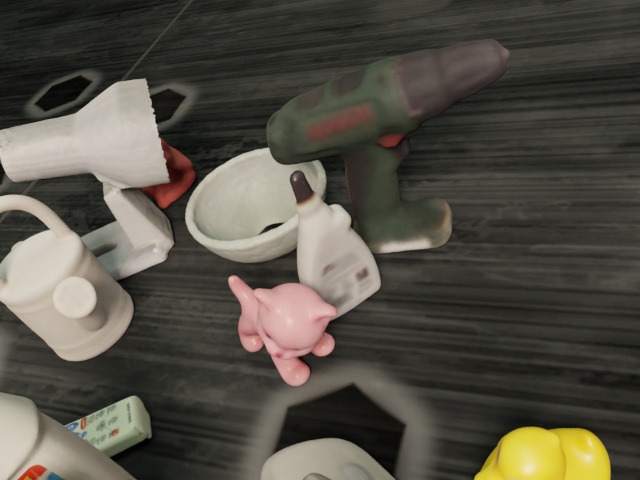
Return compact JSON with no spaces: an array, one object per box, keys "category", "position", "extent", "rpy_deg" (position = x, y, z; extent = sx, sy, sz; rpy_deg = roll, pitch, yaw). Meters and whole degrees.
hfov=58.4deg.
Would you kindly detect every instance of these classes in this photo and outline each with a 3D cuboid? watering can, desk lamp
[{"category":"watering can","position":[-0.282,0.036,0.601],"extent":[0.172,0.194,0.101],"rpy_deg":[4,49,25]},{"category":"desk lamp","position":[-0.251,-0.064,0.672],"extent":[0.203,0.214,0.117],"rpy_deg":[-25,43,-3]}]

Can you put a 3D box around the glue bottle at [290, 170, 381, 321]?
[{"category":"glue bottle","position":[0.005,0.002,0.536],"extent":[0.078,0.173,0.037],"rpy_deg":[-31,44,-10]}]

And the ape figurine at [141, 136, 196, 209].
[{"category":"ape figurine","position":[-0.215,-0.102,0.784],"extent":[0.077,0.092,0.076],"rpy_deg":[-11,45,12]}]

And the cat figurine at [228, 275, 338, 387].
[{"category":"cat figurine","position":[-0.038,0.070,0.527],"extent":[0.127,0.118,0.067],"rpy_deg":[26,61,38]}]

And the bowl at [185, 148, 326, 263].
[{"category":"bowl","position":[-0.066,-0.030,0.667],"extent":[0.167,0.075,0.167],"rpy_deg":[-11,45,11]}]

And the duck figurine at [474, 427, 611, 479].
[{"category":"duck figurine","position":[0.149,0.157,0.391],"extent":[0.104,0.086,0.077],"rpy_deg":[-28,44,-6]}]

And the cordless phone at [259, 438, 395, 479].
[{"category":"cordless phone","position":[0.013,0.168,0.362],"extent":[0.094,0.185,0.147],"rpy_deg":[-40,46,-18]}]

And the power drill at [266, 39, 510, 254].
[{"category":"power drill","position":[0.073,-0.084,0.568],"extent":[0.229,0.209,0.075],"rpy_deg":[-7,46,16]}]
